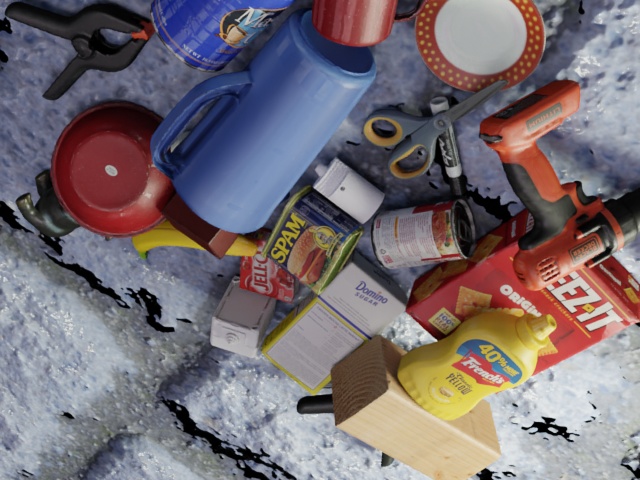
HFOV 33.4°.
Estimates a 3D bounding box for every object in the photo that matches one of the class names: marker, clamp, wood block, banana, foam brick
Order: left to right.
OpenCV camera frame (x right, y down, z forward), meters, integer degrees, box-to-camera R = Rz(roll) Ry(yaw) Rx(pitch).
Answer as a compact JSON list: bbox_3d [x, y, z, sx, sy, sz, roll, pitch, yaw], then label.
[{"bbox_3d":[-0.270,-0.230,1.197,0.172,0.039,0.120,-16,125,23],"label":"clamp"},{"bbox_3d":[-0.168,-0.004,1.319,0.198,0.037,0.069,0,157,37],"label":"banana"},{"bbox_3d":[-0.136,-0.025,1.248,0.078,0.051,0.053,34,169,20],"label":"foam brick"},{"bbox_3d":[0.078,0.214,1.411,0.164,0.036,0.210,29,130,-14],"label":"clamp"},{"bbox_3d":[0.118,0.214,1.314,0.205,0.091,0.090,33,122,-30],"label":"wood block"},{"bbox_3d":[0.140,-0.099,1.158,0.020,0.020,0.121,-3,125,22],"label":"marker"}]

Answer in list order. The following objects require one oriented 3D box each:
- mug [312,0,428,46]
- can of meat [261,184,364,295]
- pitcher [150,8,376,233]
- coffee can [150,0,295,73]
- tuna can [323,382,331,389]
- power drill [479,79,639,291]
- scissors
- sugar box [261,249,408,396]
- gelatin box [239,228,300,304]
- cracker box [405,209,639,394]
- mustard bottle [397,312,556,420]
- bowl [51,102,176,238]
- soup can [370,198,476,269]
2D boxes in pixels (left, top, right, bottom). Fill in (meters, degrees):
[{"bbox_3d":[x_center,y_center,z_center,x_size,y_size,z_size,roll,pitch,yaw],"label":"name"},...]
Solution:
[{"bbox_3d":[0.048,-0.242,1.037,0.117,0.093,0.081,3,130,-7],"label":"mug"},{"bbox_3d":[-0.008,0.002,1.237,0.084,0.057,0.102,37,124,11],"label":"can of meat"},{"bbox_3d":[-0.058,-0.129,1.133,0.145,0.149,0.243,45,126,2],"label":"pitcher"},{"bbox_3d":[-0.090,-0.250,1.071,0.102,0.102,0.141,43,129,-15],"label":"coffee can"},{"bbox_3d":[0.004,0.154,1.397,0.086,0.033,0.086,10,129,13],"label":"tuna can"},{"bbox_3d":[0.256,-0.063,1.083,0.184,0.057,0.187,-29,105,-11],"label":"power drill"},{"bbox_3d":[0.110,-0.133,1.119,0.096,0.016,0.202,36,143,1],"label":"scissors"},{"bbox_3d":[0.017,0.103,1.317,0.093,0.048,0.176,40,110,-12],"label":"sugar box"},{"bbox_3d":[-0.060,0.031,1.327,0.073,0.030,0.089,16,130,9],"label":"gelatin box"},{"bbox_3d":[0.231,0.069,1.221,0.164,0.072,0.214,43,128,-15],"label":"cracker box"},{"bbox_3d":[0.185,0.132,1.200,0.096,0.058,0.192,43,127,-15],"label":"mustard bottle"},{"bbox_3d":[-0.239,-0.080,1.237,0.162,0.055,0.162,0,96,1],"label":"bowl"},{"bbox_3d":[0.117,-0.006,1.206,0.102,0.068,0.068,-9,123,29],"label":"soup can"}]
